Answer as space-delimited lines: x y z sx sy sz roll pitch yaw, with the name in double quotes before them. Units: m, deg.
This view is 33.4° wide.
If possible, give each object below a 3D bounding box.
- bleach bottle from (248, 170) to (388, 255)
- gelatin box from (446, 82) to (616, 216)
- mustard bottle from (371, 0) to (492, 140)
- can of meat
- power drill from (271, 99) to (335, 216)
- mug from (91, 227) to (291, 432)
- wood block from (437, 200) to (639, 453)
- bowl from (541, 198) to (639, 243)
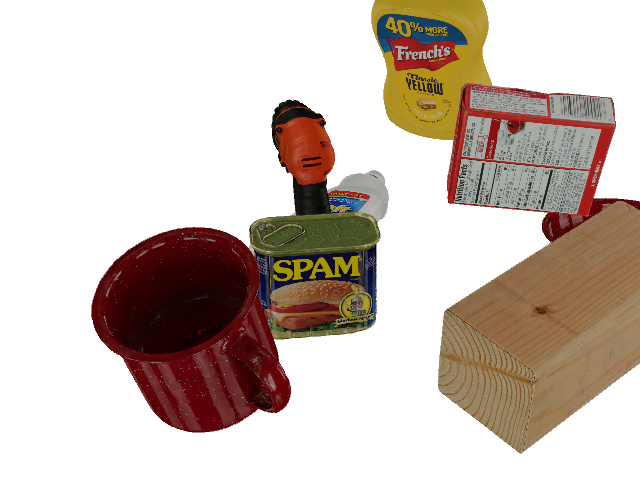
"bleach bottle" 0.011 -0.020 1.331 0.103 0.068 0.250 13 36 23
"gelatin box" 0.123 -0.053 0.636 0.089 0.030 0.073 6 -45 4
"mustard bottle" 0.092 -0.170 0.888 0.096 0.058 0.191 14 -35 24
"can of meat" -0.004 0.029 0.854 0.102 0.084 0.057 -4 29 -5
"power drill" -0.013 -0.039 1.066 0.057 0.187 0.184 -10 21 -3
"mug" -0.061 0.058 0.591 0.117 0.081 0.093 25 58 33
"wood block" 0.198 0.061 0.837 0.205 0.090 0.091 -28 46 -29
"bowl" 0.321 0.010 1.159 0.162 0.055 0.162 -2 27 1
